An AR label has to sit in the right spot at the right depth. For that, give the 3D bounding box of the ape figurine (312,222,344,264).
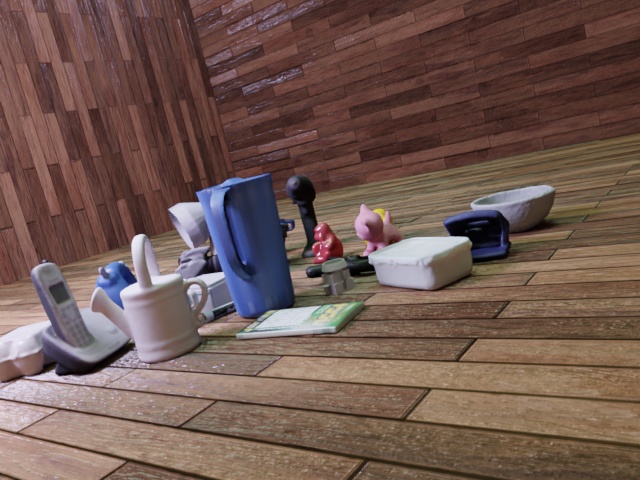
[{"bbox_3d":[0.012,0.005,1.326,0.076,0.092,0.077,-15,9,-7],"label":"ape figurine"}]

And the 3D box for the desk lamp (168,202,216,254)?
[{"bbox_3d":[-0.270,-0.015,1.489,0.204,0.213,0.117,-18,10,-22],"label":"desk lamp"}]

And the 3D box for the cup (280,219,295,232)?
[{"bbox_3d":[-0.116,-0.007,1.587,0.117,0.095,0.092,-12,9,15],"label":"cup"}]

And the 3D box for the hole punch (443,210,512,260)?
[{"bbox_3d":[0.283,-0.015,1.031,0.108,0.091,0.101,-10,10,26],"label":"hole punch"}]

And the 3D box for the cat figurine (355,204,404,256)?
[{"bbox_3d":[0.124,-0.027,1.264,0.067,0.118,0.128,-5,12,43],"label":"cat figurine"}]

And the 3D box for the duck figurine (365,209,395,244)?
[{"bbox_3d":[0.143,-0.032,1.374,0.078,0.086,0.104,-19,10,-31],"label":"duck figurine"}]

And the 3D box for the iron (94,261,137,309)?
[{"bbox_3d":[-0.408,0.106,1.186,0.119,0.141,0.258,-15,9,-7],"label":"iron"}]

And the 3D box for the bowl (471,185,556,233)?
[{"bbox_3d":[0.397,-0.057,1.169,0.167,0.075,0.167,-14,9,2],"label":"bowl"}]

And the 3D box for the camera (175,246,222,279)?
[{"bbox_3d":[-0.258,0.065,1.340,0.137,0.101,0.143,-14,9,-2],"label":"camera"}]

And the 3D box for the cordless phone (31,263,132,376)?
[{"bbox_3d":[-0.401,0.118,0.958,0.094,0.185,0.148,-12,9,15],"label":"cordless phone"}]

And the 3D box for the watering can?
[{"bbox_3d":[-0.270,0.089,0.905,0.173,0.194,0.100,-18,10,-24],"label":"watering can"}]

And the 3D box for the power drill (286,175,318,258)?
[{"bbox_3d":[-0.033,-0.067,1.461,0.075,0.208,0.229,-13,9,3],"label":"power drill"}]

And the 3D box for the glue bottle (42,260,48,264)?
[{"bbox_3d":[-0.541,0.123,1.181,0.037,0.173,0.078,-18,10,-22],"label":"glue bottle"}]

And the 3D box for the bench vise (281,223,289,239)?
[{"bbox_3d":[-0.130,-0.035,1.379,0.122,0.220,0.207,-16,9,-14],"label":"bench vise"}]

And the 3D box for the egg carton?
[{"bbox_3d":[-0.523,0.196,1.034,0.107,0.069,0.150,-13,9,4],"label":"egg carton"}]
